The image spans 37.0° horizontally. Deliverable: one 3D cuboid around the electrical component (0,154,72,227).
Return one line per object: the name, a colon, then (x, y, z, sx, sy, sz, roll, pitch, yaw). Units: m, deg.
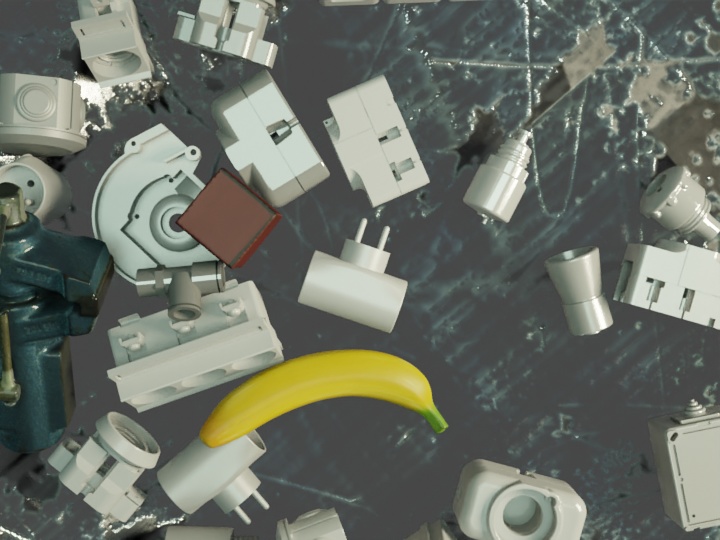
electrical component: (-0.264, -0.046, 0.823, 0.044, 0.077, 0.079, 45, 91, -2)

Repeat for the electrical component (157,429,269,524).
electrical component: (-0.105, 0.165, 0.850, 0.077, 0.043, 0.079, -40, 92, 1)

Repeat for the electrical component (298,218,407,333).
electrical component: (0.000, 0.000, 0.844, 0.077, 0.044, 0.079, 19, 92, -1)

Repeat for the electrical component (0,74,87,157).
electrical component: (-0.249, -0.117, 0.820, 0.080, 0.080, 0.051, 2, 87, -1)

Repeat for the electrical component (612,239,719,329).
electrical component: (0.253, 0.009, 0.845, 0.089, 0.050, 0.055, 16, 92, -1)

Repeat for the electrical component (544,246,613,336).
electrical component: (0.175, 0.019, 0.850, 0.044, 0.044, 0.065, -18, 97, 0)

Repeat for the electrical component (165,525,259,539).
electrical component: (-0.112, 0.225, 0.852, 0.081, 0.043, 0.043, 2, 92, -1)

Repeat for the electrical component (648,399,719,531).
electrical component: (0.267, 0.147, 0.845, 0.062, 0.061, 0.096, -11, 92, 0)

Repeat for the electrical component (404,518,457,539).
electrical component: (0.071, 0.260, 0.839, 0.057, 0.078, 0.113, -35, 92, 4)

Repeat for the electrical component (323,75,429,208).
electrical component: (0.009, -0.097, 0.838, 0.056, 0.050, 0.089, -24, 92, 0)

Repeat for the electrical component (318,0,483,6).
electrical component: (0.040, -0.255, 0.827, 0.150, 0.061, 0.089, -2, 92, -1)

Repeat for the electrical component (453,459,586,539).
electrical component: (0.125, 0.189, 0.846, 0.095, 0.059, 0.053, 15, 92, -1)

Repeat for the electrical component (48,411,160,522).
electrical component: (-0.194, 0.149, 0.841, 0.078, 0.058, 0.057, 40, 94, -2)

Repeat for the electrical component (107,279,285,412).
electrical component: (-0.128, 0.057, 0.834, 0.121, 0.078, 0.063, -19, 70, 0)

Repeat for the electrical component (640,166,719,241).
electrical component: (0.256, -0.048, 0.847, 0.062, 0.048, 0.048, 38, 91, -9)

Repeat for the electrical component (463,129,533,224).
electrical component: (0.113, -0.073, 0.845, 0.040, 0.040, 0.078, 27, 91, -2)

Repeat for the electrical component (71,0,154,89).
electrical component: (-0.190, -0.181, 0.824, 0.042, 0.081, 0.063, -12, 70, -1)

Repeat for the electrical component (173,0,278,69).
electrical component: (-0.098, -0.194, 0.830, 0.078, 0.058, 0.057, 16, 95, -1)

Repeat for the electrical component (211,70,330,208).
electrical component: (-0.072, -0.098, 0.835, 0.059, 0.053, 0.095, -31, 92, 0)

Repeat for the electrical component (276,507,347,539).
electrical component: (-0.031, 0.226, 0.836, 0.051, 0.080, 0.080, -20, 92, -6)
